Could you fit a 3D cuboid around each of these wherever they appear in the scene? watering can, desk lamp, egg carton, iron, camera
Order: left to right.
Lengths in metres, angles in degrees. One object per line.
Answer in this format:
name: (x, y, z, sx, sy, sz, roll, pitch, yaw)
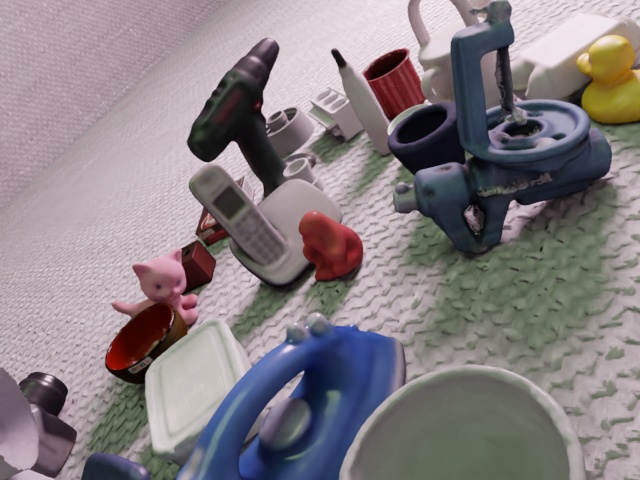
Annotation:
desk lamp: (-0.367, 0.256, 0.602, 0.203, 0.214, 0.117, -38, 30, -2)
camera: (-0.397, 0.241, 0.767, 0.142, 0.101, 0.137, -17, 35, 30)
iron: (-0.024, 0.147, 0.473, 0.118, 0.142, 0.259, 1, 47, 46)
watering can: (0.185, -0.261, 0.774, 0.100, 0.194, 0.173, -12, 38, 35)
egg carton: (0.314, -0.220, 0.709, 0.150, 0.070, 0.107, -34, 30, 5)

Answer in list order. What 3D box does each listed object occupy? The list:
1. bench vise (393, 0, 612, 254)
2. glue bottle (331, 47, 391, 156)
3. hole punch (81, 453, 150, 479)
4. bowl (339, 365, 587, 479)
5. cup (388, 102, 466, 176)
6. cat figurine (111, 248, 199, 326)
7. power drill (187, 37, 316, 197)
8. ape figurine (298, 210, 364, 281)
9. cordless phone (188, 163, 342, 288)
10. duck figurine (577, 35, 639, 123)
bench vise: (0.159, -0.097, 0.548, 0.207, 0.220, 0.121, -38, 30, -2)
glue bottle: (0.063, -0.210, 0.850, 0.037, 0.173, 0.078, -28, 31, 14)
hole punch: (-0.187, 0.263, 0.531, 0.108, 0.091, 0.101, -7, 41, 40)
bowl: (0.098, 0.172, 0.381, 0.167, 0.075, 0.167, -26, 32, 18)
cup: (0.153, -0.112, 0.699, 0.117, 0.095, 0.091, -33, 30, 6)
cat figurine: (-0.233, 0.075, 0.813, 0.128, 0.118, 0.067, -33, 30, 6)
power drill: (-0.101, -0.186, 0.949, 0.230, 0.209, 0.075, -49, 33, -21)
ape figurine: (0.006, 0.002, 0.693, 0.076, 0.092, 0.077, -37, 30, -1)
cordless phone: (-0.070, -0.044, 0.742, 0.093, 0.185, 0.148, 11, 54, 52)
duck figurine: (0.328, -0.182, 0.626, 0.077, 0.086, 0.104, -43, 31, -11)
